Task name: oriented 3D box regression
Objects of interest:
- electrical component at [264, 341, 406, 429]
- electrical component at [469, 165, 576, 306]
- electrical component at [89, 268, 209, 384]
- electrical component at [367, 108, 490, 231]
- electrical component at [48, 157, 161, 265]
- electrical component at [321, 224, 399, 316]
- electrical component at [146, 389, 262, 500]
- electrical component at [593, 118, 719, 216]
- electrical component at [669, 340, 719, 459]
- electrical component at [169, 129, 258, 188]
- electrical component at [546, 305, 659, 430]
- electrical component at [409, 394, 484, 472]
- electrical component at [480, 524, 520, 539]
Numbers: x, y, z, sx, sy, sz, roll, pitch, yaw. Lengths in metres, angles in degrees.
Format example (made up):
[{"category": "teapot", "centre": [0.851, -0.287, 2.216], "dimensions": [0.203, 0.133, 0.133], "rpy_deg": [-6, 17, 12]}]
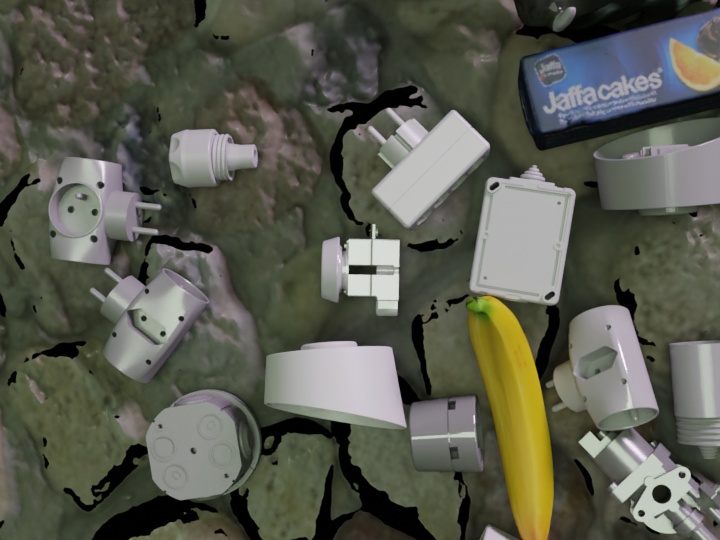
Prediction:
[{"category": "electrical component", "centre": [-0.019, 0.084, 0.761], "dimensions": [0.099, 0.099, 0.064], "rpy_deg": [-5, 82, 7]}, {"category": "electrical component", "centre": [0.116, -0.025, 0.762], "dimensions": [0.062, 0.061, 0.096], "rpy_deg": [9, 89, 9]}, {"category": "electrical component", "centre": [-0.167, 0.031, 0.806], "dimensions": [0.079, 0.043, 0.077], "rpy_deg": [38, 93, 6]}, {"category": "electrical component", "centre": [0.039, -0.084, 0.780], "dimensions": [0.083, 0.047, 0.075], "rpy_deg": [-45, 84, 4]}, {"category": "electrical component", "centre": [-0.189, -0.042, 0.809], "dimensions": [0.079, 0.044, 0.077], "rpy_deg": [7, 90, 8]}, {"category": "electrical component", "centre": [0.000, 0.000, 0.785], "dimensions": [0.055, 0.048, 0.066], "rpy_deg": [1, 89, 0]}, {"category": "electrical component", "centre": [-0.116, 0.130, 0.794], "dimensions": [0.080, 0.051, 0.080], "rpy_deg": [0, 89, 7]}, {"category": "electrical component", "centre": [0.211, -0.071, 0.736], "dimensions": [0.099, 0.099, 0.064], "rpy_deg": [-4, 95, 7]}, {"category": "electrical component", "centre": [0.242, 0.091, 0.753], "dimensions": [0.043, 0.043, 0.081], "rpy_deg": [-4, 88, 7]}, {"category": "electrical component", "centre": [-0.108, -0.083, 0.801], "dimensions": [0.062, 0.043, 0.043], "rpy_deg": [-2, 89, 6]}, {"category": "electrical component", "centre": [0.164, 0.076, 0.759], "dimensions": [0.079, 0.043, 0.077], "rpy_deg": [-33, 54, 37]}, {"category": "electrical component", "centre": [0.062, 0.118, 0.771], "dimensions": [0.047, 0.055, 0.055], "rpy_deg": [-5, 88, 11]}, {"category": "electrical component", "centre": [0.086, 0.242, 0.738], "dimensions": [0.056, 0.109, 0.108], "rpy_deg": [26, 92, 10]}]
